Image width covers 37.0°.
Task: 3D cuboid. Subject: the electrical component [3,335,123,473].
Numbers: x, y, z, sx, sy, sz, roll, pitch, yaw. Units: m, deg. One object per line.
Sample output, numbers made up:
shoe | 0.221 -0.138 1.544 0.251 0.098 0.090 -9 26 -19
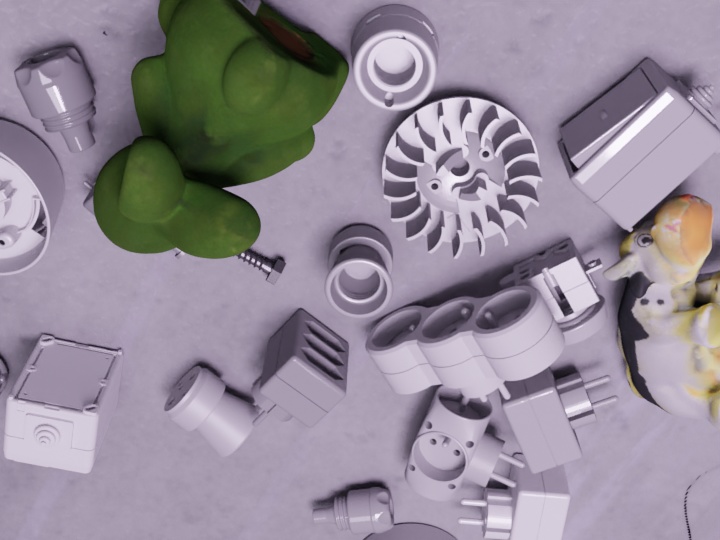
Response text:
electrical component | -0.209 0.100 0.754 0.062 0.096 0.061 12 118 -4

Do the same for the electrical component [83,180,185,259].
electrical component | -0.146 -0.037 0.710 0.040 0.040 0.078 -40 110 20

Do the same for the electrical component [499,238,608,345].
electrical component | 0.137 0.017 0.728 0.066 0.048 0.055 -27 107 15

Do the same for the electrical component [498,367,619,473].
electrical component | 0.145 0.097 0.769 0.077 0.047 0.065 -21 116 10

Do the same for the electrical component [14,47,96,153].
electrical component | -0.186 -0.105 0.674 0.043 0.043 0.062 -14 118 9

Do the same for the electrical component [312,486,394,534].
electrical component | -0.006 0.187 0.829 0.061 0.035 0.035 -8 118 9

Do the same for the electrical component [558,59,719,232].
electrical component | 0.174 -0.085 0.663 0.061 0.061 0.096 38 113 -17

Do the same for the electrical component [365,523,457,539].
electrical component | 0.039 0.258 0.863 0.099 0.064 0.099 3 132 3

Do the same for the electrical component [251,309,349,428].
electrical component | -0.050 0.080 0.755 0.047 0.065 0.076 38 113 -17

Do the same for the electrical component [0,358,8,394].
electrical component | -0.283 0.087 0.768 0.048 0.062 0.048 1 118 1

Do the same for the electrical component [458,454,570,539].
electrical component | 0.113 0.186 0.818 0.076 0.047 0.083 5 118 0

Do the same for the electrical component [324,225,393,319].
electrical component | 0.000 0.000 0.717 0.045 0.055 0.045 1 118 1

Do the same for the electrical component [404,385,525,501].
electrical component | 0.080 0.133 0.785 0.079 0.044 0.077 24 118 10

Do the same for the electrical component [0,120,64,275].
electrical component | -0.241 -0.047 0.694 0.099 0.064 0.099 1 118 1

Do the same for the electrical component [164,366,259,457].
electrical component | -0.108 0.102 0.781 0.055 0.045 0.045 40 112 -17

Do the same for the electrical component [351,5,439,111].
electrical component | 0.021 -0.128 0.653 0.055 0.047 0.055 1 118 1

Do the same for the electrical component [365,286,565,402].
electrical component | 0.076 0.061 0.727 0.138 0.052 0.073 -13 120 38
